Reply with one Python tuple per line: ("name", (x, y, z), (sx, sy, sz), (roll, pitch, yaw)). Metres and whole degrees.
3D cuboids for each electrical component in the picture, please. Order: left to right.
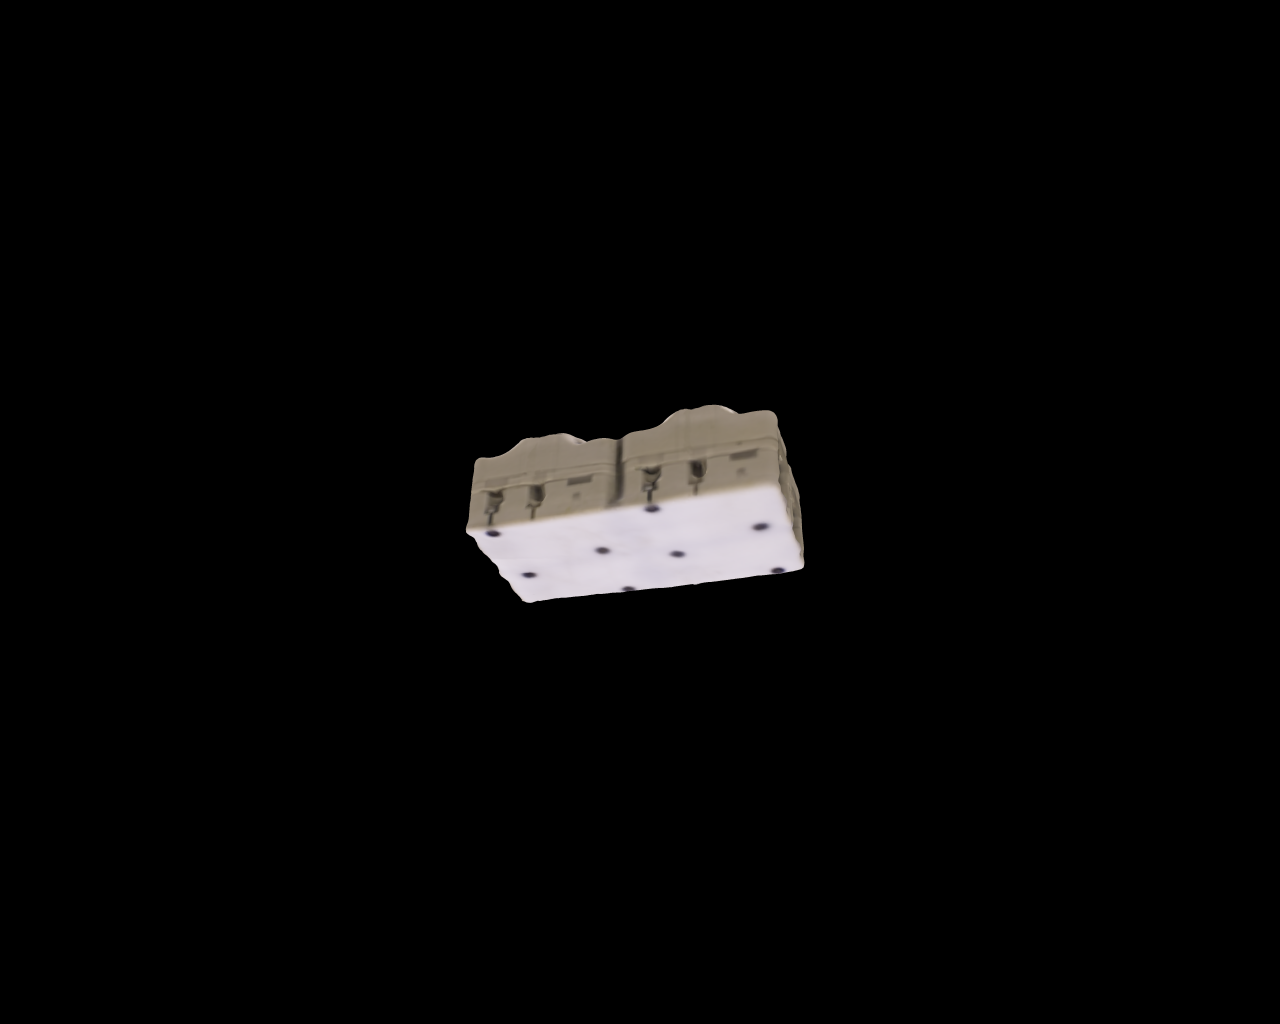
("electrical component", (0.001, -0.003, 0.650), (0.186, 0.060, 0.105), (-8, -32, 14))
